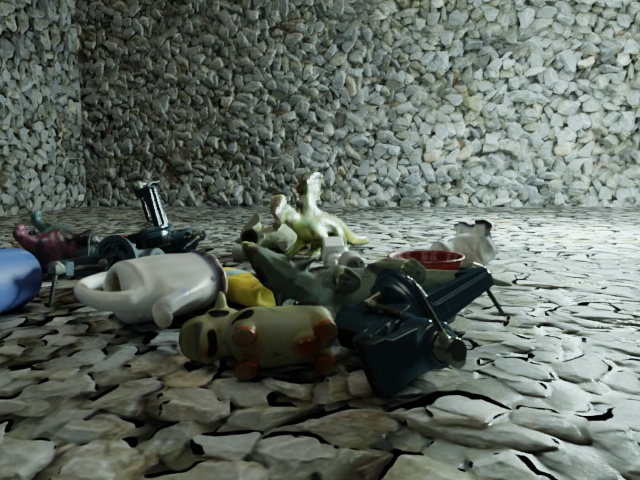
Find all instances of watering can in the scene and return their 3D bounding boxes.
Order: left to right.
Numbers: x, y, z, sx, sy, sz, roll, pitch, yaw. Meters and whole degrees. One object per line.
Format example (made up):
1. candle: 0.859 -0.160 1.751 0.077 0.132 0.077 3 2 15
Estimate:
1. watering can: -0.244 0.082 0.817 0.225 0.103 0.348 -8 10 -43

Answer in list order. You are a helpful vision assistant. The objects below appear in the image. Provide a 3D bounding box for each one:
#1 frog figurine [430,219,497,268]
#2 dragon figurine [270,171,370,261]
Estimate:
1. frog figurine: 0.324 0.035 1.196 0.161 0.120 0.138 -44 36 -21
2. dragon figurine: 0.004 -0.072 1.421 0.122 0.242 0.413 -3 7 38
